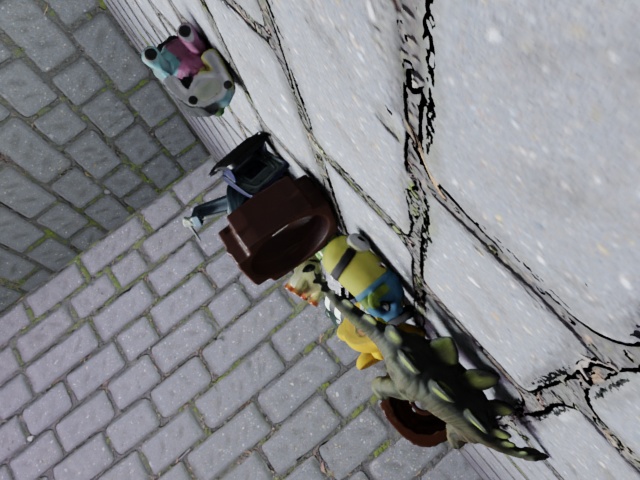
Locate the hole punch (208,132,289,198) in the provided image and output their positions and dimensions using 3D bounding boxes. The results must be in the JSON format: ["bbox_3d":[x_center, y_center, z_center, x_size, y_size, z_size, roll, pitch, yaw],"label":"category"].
[{"bbox_3d":[-0.140,-0.151,1.090,0.092,0.142,0.116,50,164,-26],"label":"hole punch"}]

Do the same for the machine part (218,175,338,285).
[{"bbox_3d":[-0.074,-0.018,1.003,0.087,0.201,0.200,52,176,23],"label":"machine part"}]

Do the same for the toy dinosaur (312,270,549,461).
[{"bbox_3d":[0.165,0.206,0.835,0.471,0.105,0.198,34,155,1],"label":"toy dinosaur"}]

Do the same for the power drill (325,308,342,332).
[{"bbox_3d":[0.076,0.184,1.358,0.232,0.086,0.207,58,161,1],"label":"power drill"}]

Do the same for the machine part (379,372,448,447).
[{"bbox_3d":[0.207,0.312,1.058,0.179,0.179,0.056,49,176,24],"label":"machine part"}]

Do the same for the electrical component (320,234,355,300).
[{"bbox_3d":[0.041,0.053,1.045,0.075,0.048,0.119,25,126,39],"label":"electrical component"}]

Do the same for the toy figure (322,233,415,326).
[{"bbox_3d":[0.080,0.068,0.902,0.180,0.089,0.082,53,167,4],"label":"toy figure"}]

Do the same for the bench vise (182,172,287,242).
[{"bbox_3d":[-0.183,-0.081,1.179,0.224,0.241,0.128,-97,-11,-52],"label":"bench vise"}]

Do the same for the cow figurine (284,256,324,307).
[{"bbox_3d":[-0.023,0.079,1.281,0.085,0.127,0.195,36,175,-12],"label":"cow figurine"}]

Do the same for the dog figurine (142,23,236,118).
[{"bbox_3d":[-0.234,-0.302,0.993,0.191,0.108,0.219,49,179,-8],"label":"dog figurine"}]

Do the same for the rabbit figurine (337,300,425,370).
[{"bbox_3d":[0.127,0.190,1.029,0.173,0.162,0.122,22,-139,-40],"label":"rabbit figurine"}]
